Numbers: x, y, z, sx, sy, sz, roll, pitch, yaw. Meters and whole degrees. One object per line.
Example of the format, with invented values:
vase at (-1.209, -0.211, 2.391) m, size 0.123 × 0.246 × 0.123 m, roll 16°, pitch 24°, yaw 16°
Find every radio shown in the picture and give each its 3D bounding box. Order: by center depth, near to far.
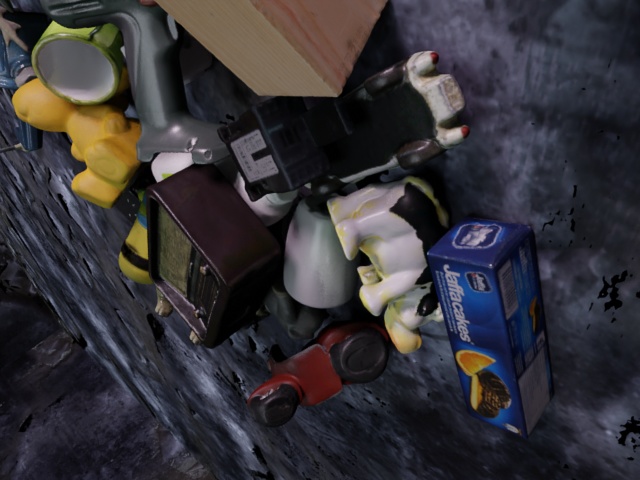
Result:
radio at (-0.124, 0.028, 0.592) m, size 0.131 × 0.073 × 0.229 m, roll 49°, pitch 152°, yaw 11°

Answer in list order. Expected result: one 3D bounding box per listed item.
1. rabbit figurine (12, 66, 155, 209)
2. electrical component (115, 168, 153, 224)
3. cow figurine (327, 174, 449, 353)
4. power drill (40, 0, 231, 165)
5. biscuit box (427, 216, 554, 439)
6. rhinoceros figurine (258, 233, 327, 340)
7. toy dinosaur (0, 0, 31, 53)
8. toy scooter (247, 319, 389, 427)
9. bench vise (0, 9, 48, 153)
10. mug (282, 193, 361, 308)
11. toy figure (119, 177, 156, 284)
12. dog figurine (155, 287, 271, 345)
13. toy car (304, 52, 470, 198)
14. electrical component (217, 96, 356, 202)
rabbit figurine at (-0.292, -0.152, 0.684) m, size 0.173 × 0.162 × 0.122 m, roll 31°, pitch 153°, yaw -12°
electrical component at (-0.272, -0.054, 0.861) m, size 0.134 × 0.058 × 0.114 m, roll 41°, pitch 150°, yaw 14°
cow figurine at (0.079, 0.024, 0.481) m, size 0.068 × 0.098 × 0.167 m, roll -105°, pitch -11°, yaw -60°
power drill at (-0.127, -0.171, 0.470) m, size 0.232 × 0.086 × 0.207 m, roll 2°, pitch 127°, yaw 22°
biscuit box at (0.151, 0.078, 0.462) m, size 0.063 × 0.059 × 0.202 m, roll 13°, pitch 133°, yaw 45°
rhinoceros figurine at (-0.057, 0.050, 0.671) m, size 0.191 × 0.073 × 0.111 m, roll 35°, pitch 142°, yaw 45°
toy dinosaur at (-0.395, -0.348, 0.565) m, size 0.198 × 0.105 × 0.472 m, roll 36°, pitch -161°, yaw -52°
toy scooter at (-0.009, 0.150, 0.659) m, size 0.075 × 0.184 × 0.135 m, roll 65°, pitch 168°, yaw -10°
bench vise at (-0.440, -0.229, 0.804) m, size 0.224 × 0.129 × 0.240 m, roll 40°, pitch 131°, yaw 29°
mug at (-0.001, -0.002, 0.564) m, size 0.110 × 0.081 × 0.107 m, roll 48°, pitch 143°, yaw 39°
toy figure at (-0.228, -0.019, 0.762) m, size 0.082 × 0.089 × 0.180 m, roll 52°, pitch 126°, yaw 37°
dog figurine at (-0.159, 0.061, 0.811) m, size 0.172 × 0.121 × 0.190 m, roll 43°, pitch 140°, yaw -13°
toy car at (0.036, -0.087, 0.437) m, size 0.202 × 0.056 × 0.073 m, roll -12°, pitch 107°, yaw 55°
electrical component at (-0.027, -0.077, 0.431) m, size 0.119 × 0.048 × 0.074 m, roll -1°, pitch 117°, yaw 55°
